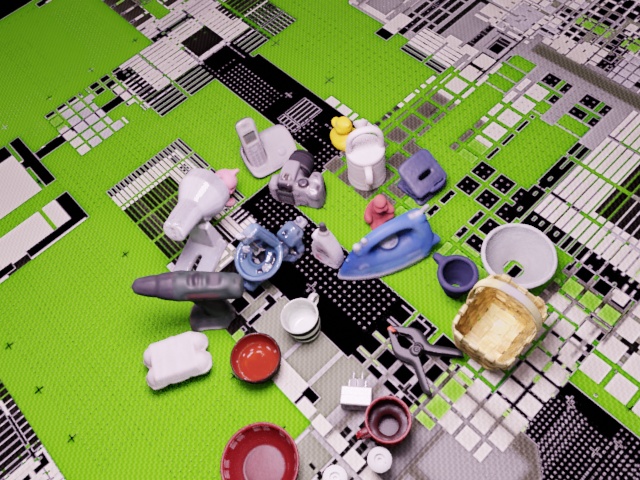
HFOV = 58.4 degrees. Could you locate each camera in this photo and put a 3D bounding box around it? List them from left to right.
[{"bbox_3d":[-0.048,-0.168,1.479,0.143,0.101,0.137,13,63,14],"label":"camera"}]

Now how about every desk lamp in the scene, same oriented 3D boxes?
[{"bbox_3d":[-0.292,-0.035,1.367,0.117,0.214,0.203,13,63,14],"label":"desk lamp"}]

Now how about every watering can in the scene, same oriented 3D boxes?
[{"bbox_3d":[0.111,-0.224,1.438,0.101,0.194,0.172,-27,61,-8],"label":"watering can"}]

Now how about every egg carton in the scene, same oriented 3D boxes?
[{"bbox_3d":[-0.318,0.269,1.282,0.150,0.069,0.107,-19,60,-4],"label":"egg carton"}]

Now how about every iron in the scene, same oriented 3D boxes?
[{"bbox_3d":[0.151,0.004,1.335,0.258,0.141,0.118,-27,61,-8],"label":"iron"}]

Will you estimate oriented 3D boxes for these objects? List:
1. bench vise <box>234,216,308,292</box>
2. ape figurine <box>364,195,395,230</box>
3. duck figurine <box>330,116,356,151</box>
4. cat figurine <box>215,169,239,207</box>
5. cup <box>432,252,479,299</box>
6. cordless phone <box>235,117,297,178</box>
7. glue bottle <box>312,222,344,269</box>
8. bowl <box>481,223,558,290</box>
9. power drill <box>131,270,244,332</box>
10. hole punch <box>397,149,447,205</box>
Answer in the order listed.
[{"bbox_3d":[-0.126,0.000,1.324,0.121,0.220,0.208,24,66,19],"label":"bench vise"},{"bbox_3d":[0.145,-0.077,1.410,0.077,0.092,0.076,0,61,7],"label":"ape figurine"},{"bbox_3d":[0.070,-0.292,1.544,0.077,0.086,0.104,-42,64,-16],"label":"duck figurine"},{"bbox_3d":[-0.265,-0.142,1.480,0.127,0.118,0.067,-7,60,3],"label":"cat figurine"},{"bbox_3d":[0.298,0.085,1.299,0.092,0.095,0.117,-40,64,-15],"label":"cup"},{"bbox_3d":[-0.144,-0.263,1.495,0.148,0.185,0.094,-35,62,-13],"label":"cordless phone"},{"bbox_3d":[0.012,0.005,1.333,0.078,0.173,0.037,25,67,19],"label":"glue bottle"},{"bbox_3d":[0.449,0.049,1.313,0.167,0.075,0.167,-3,60,5],"label":"bowl"},{"bbox_3d":[-0.274,0.131,1.274,0.229,0.209,0.075,-7,60,3],"label":"power drill"},{"bbox_3d":[0.260,-0.161,1.444,0.109,0.091,0.101,-39,63,-15],"label":"hole punch"}]
